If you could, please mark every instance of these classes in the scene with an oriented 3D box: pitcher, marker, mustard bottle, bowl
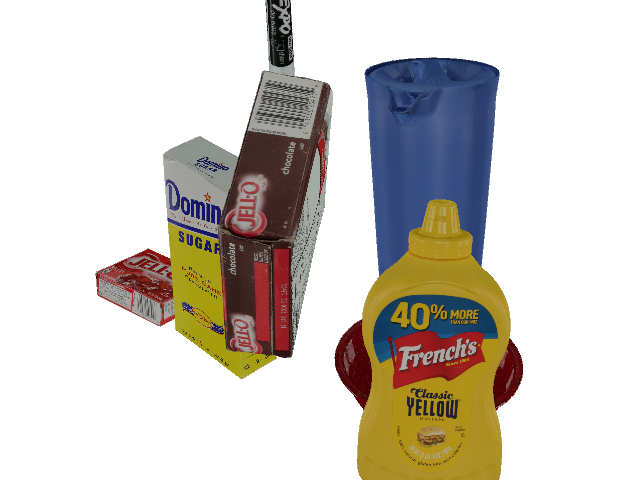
[{"bbox_3d":[0.119,-0.066,1.109,0.149,0.243,0.145,-9,23,-16],"label":"pitcher"},{"bbox_3d":[-0.029,-0.163,0.745,0.020,0.020,0.121,0,-43,1],"label":"marker"},{"bbox_3d":[0.075,0.068,0.700,0.096,0.192,0.058,3,13,6],"label":"mustard bottle"},{"bbox_3d":[0.092,0.123,0.930,0.162,0.055,0.162,0,32,0],"label":"bowl"}]

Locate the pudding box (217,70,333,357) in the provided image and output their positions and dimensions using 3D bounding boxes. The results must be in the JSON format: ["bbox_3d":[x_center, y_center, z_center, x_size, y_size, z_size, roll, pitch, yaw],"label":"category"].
[{"bbox_3d":[-0.021,-0.013,0.526,0.039,0.113,0.090,9,-41,5],"label":"pudding box"}]

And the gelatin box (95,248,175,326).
[{"bbox_3d":[-0.162,0.043,1.040,0.089,0.030,0.073,22,30,30],"label":"gelatin box"}]

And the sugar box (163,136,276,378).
[{"bbox_3d":[-0.080,0.015,0.853,0.048,0.176,0.093,-30,43,-34],"label":"sugar box"}]
